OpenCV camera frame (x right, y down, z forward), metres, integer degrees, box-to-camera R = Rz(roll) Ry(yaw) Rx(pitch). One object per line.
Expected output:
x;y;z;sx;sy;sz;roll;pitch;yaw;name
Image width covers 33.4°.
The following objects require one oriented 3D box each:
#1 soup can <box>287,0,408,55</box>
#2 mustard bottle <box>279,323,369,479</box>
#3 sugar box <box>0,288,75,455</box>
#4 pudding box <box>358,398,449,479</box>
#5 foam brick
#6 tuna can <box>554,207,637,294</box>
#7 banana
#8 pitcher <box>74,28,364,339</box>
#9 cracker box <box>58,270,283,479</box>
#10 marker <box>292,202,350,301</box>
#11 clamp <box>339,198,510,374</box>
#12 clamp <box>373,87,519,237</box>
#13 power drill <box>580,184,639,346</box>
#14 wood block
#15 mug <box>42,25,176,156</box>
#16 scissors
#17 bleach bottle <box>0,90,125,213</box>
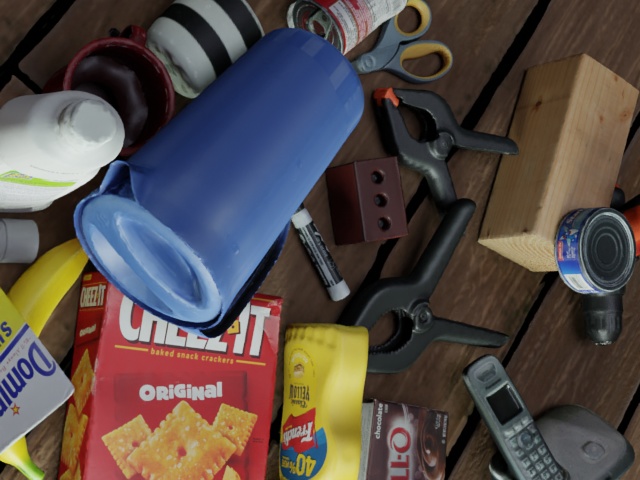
0.028;-0.219;1.005;0.102;0.069;0.068;-41;108;-28;soup can
0.000;0.170;0.942;0.058;0.096;0.191;7;83;-33;mustard bottle
-0.261;0.067;0.759;0.176;0.048;0.093;52;36;-4;sugar box
0.074;0.213;1.015;0.089;0.039;0.113;15;71;-30;pudding box
0.044;-0.036;1.011;0.052;0.051;0.078;-10;92;-33;foam brick
0.273;0.010;1.055;0.085;0.034;0.086;2;87;-34;tuna can
-0.232;0.087;0.838;0.069;0.037;0.198;20;76;-43;banana
-0.065;-0.049;0.840;0.145;0.149;0.242;40;57;-3;pitcher
-0.122;0.141;0.881;0.163;0.072;0.213;11;80;-32;cracker box
-0.007;0.001;0.996;0.020;0.020;0.121;-35;104;-29;marker
0.098;0.077;1.042;0.209;0.036;0.164;-34;113;-23;clamp
0.115;-0.085;1.069;0.171;0.039;0.120;30;75;-22;clamp
0.330;0.015;1.111;0.057;0.188;0.184;1;83;-20;power drill
0.251;-0.079;1.122;0.090;0.091;0.206;26;73;-28;wood block
-0.172;-0.120;0.862;0.093;0.082;0.117;24;75;-29;mug
0.048;-0.192;1.047;0.201;0.016;0.096;-5;88;-33;scissors
-0.194;-0.062;0.743;0.102;0.251;0.068;-1;87;-33;bleach bottle
